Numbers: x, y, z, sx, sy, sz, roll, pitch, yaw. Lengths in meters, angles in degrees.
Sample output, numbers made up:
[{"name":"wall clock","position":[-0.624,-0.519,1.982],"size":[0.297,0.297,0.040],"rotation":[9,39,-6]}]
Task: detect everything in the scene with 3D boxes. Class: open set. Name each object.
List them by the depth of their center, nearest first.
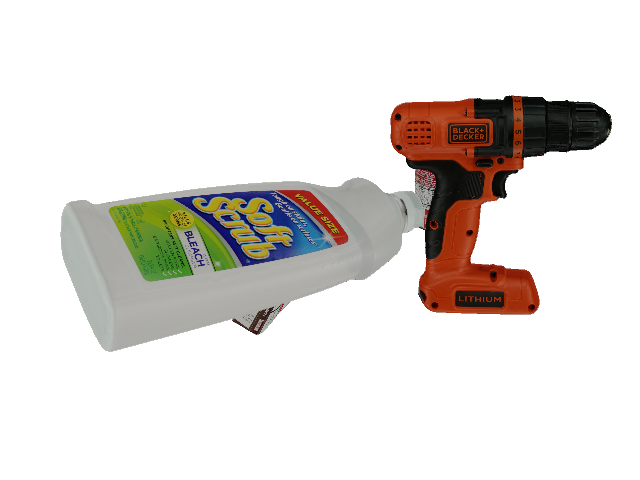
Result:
[{"name":"bleach bottle","position":[-0.044,-0.002,0.743],"size":[0.250,0.103,0.068],"rotation":[-14,-33,-26]},{"name":"power drill","position":[0.153,-0.032,0.921],"size":[0.184,0.188,0.057],"rotation":[1,15,9]},{"name":"pudding box","position":[-0.049,0.049,1.249],"size":[0.039,0.090,0.113],"rotation":[32,29,6]},{"name":"soup can","position":[0.143,-0.068,1.254],"size":[0.068,0.102,0.068],"rotation":[1,27,-1]}]
